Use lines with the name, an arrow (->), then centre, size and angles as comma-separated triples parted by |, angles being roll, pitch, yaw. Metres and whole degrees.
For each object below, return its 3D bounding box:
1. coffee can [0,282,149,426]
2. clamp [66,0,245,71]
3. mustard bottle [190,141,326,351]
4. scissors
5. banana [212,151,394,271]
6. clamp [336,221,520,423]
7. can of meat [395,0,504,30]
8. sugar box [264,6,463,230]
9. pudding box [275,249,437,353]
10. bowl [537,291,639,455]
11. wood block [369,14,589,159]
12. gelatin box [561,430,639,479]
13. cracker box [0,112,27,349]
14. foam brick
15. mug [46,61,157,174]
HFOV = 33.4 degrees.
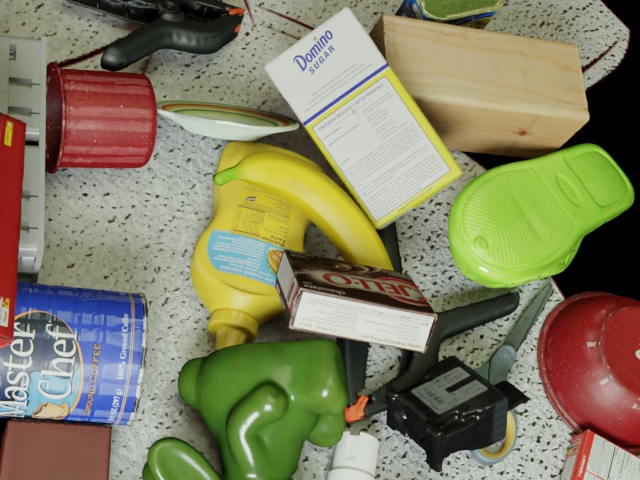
coffee can -> -0.206, 0.083, 0.793 | 0.140, 0.103, 0.103 | 7, 63, -17
clamp -> -0.143, -0.192, 0.971 | 0.171, 0.039, 0.120 | -2, 53, -26
mustard bottle -> -0.058, 0.012, 0.906 | 0.096, 0.058, 0.191 | 17, 61, -9
scissors -> 0.174, 0.124, 0.959 | 0.201, 0.016, 0.096 | -32, 78, -28
banana -> 0.001, -0.016, 0.896 | 0.197, 0.037, 0.069 | 38, 73, -15
clamp -> 0.084, 0.078, 0.939 | 0.164, 0.036, 0.209 | 30, 59, -6
can of meat -> 0.123, -0.223, 1.071 | 0.101, 0.084, 0.057 | -17, 72, -26
sugar box -> 0.038, -0.105, 0.934 | 0.093, 0.048, 0.176 | -34, 84, 8
pudding box -> 0.026, 0.047, 0.839 | 0.113, 0.090, 0.039 | 9, 106, -13
bowl -> 0.284, 0.113, 0.983 | 0.162, 0.055, 0.162 | 8, 63, -16
wood block -> 0.143, -0.145, 1.036 | 0.205, 0.091, 0.090 | 5, 65, -18
gelatin box -> 0.255, 0.220, 0.936 | 0.089, 0.030, 0.073 | 29, 58, -7
cracker box -> -0.298, 0.015, 0.731 | 0.072, 0.214, 0.164 | 25, 53, -47
foam brick -> -0.197, 0.166, 0.786 | 0.078, 0.053, 0.051 | 7, 63, -18
mug -> -0.191, -0.107, 0.908 | 0.081, 0.093, 0.117 | -1, 29, -26
